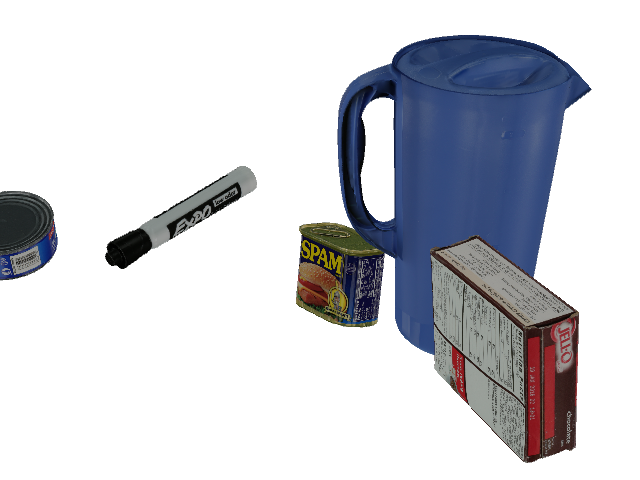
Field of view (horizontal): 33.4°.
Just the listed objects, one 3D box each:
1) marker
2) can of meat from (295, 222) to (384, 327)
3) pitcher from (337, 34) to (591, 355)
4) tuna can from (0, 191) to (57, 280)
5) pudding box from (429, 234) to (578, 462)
[{"bbox_3d":[-0.089,-0.015,0.689,0.120,0.020,0.020,-34,22,-36],"label":"marker"},{"bbox_3d":[0.019,0.035,1.095,0.057,0.084,0.102,-7,19,-36],"label":"can of meat"},{"bbox_3d":[0.107,-0.031,0.840,0.149,0.243,0.144,22,35,33],"label":"pitcher"},{"bbox_3d":[-0.275,-0.004,0.935,0.086,0.034,0.086,0,41,0],"label":"tuna can"},{"bbox_3d":[0.105,0.060,0.620,0.039,0.090,0.114,-14,28,-19],"label":"pudding box"}]
